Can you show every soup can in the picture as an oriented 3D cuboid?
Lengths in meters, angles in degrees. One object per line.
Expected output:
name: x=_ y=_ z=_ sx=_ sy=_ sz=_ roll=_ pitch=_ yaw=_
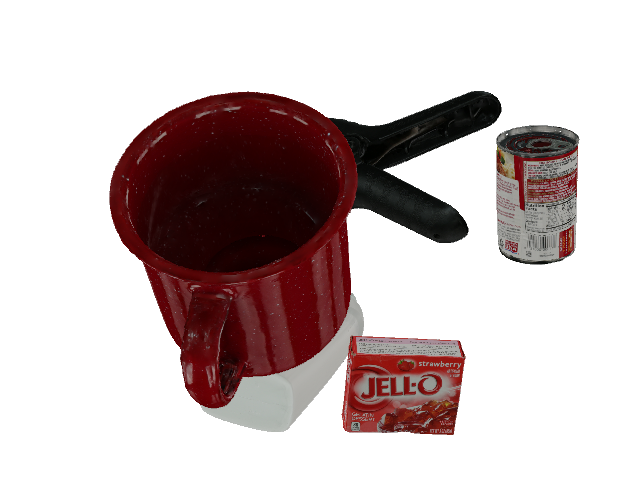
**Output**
soup can: x=0.185 y=-0.039 z=0.908 sx=0.068 sy=0.102 sz=0.068 roll=-4 pitch=25 yaw=2

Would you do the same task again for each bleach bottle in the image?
bleach bottle: x=-0.025 y=0.105 z=1.084 sx=0.103 sy=0.068 sz=0.250 roll=13 pitch=22 yaw=17

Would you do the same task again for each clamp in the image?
clamp: x=0.024 y=-0.039 z=0.651 sx=0.172 sy=0.039 sz=0.120 roll=-8 pitch=37 yaw=19

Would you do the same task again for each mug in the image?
mug: x=-0.031 y=0.011 z=0.421 sx=0.093 sy=0.117 sz=0.081 roll=4 pitch=-36 yaw=8

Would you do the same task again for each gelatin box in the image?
gelatin box: x=0.064 y=0.114 z=0.833 sx=0.089 sy=0.073 sz=0.030 roll=2 pitch=26 yaw=-3
